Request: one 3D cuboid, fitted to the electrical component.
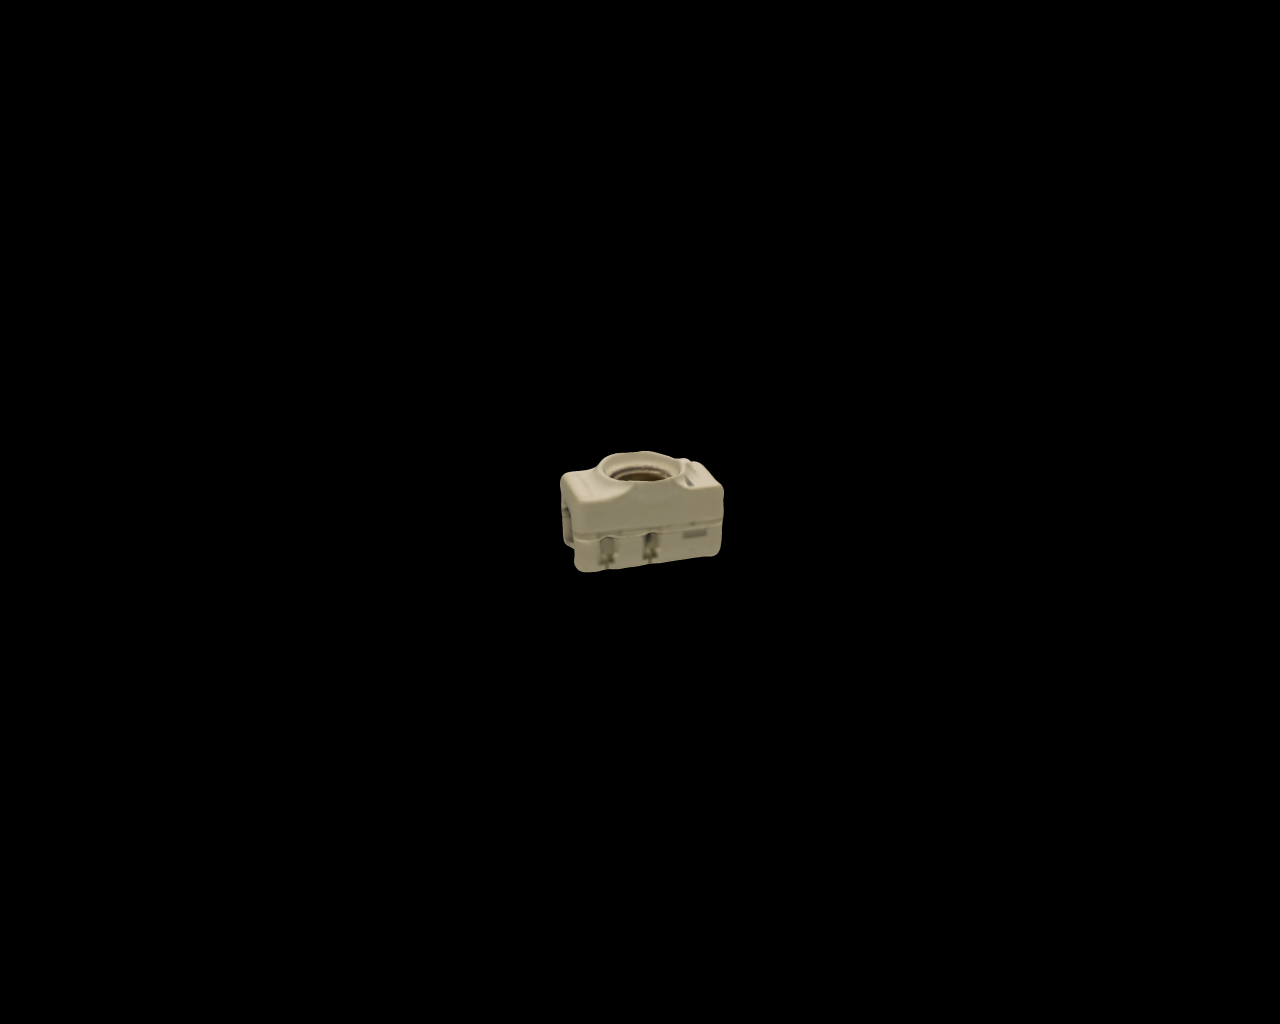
[{"bbox_3d":[0.001,-0.003,0.650,0.089,0.055,0.050,-6,24,-14],"label":"electrical component"}]
